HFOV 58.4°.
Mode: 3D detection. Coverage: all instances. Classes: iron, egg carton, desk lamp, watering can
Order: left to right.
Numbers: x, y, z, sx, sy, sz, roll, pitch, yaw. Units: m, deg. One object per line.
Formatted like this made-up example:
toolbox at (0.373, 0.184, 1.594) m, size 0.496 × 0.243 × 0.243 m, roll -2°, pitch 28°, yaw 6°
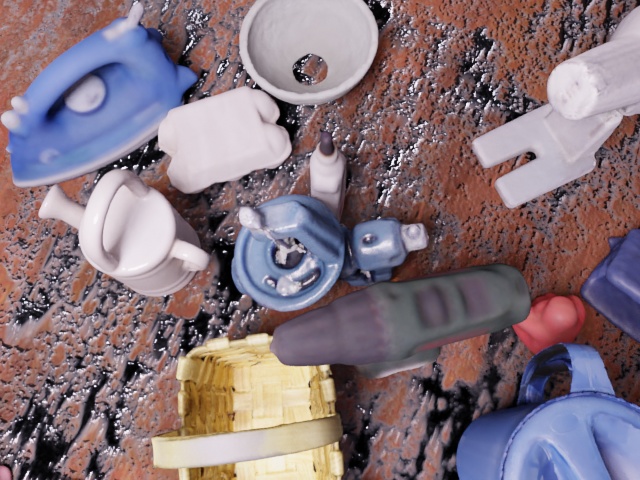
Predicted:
iron at (-0.278, -0.165, 0.665) m, size 0.258 × 0.141 × 0.118 m, roll -40°, pitch 77°, yaw -9°
watering can at (-0.201, -0.008, 0.591) m, size 0.173 × 0.194 × 0.101 m, roll -3°, pitch 74°, yaw 1°
egg carton at (-0.114, -0.119, 0.685) m, size 0.150 × 0.069 × 0.107 m, roll -20°, pitch 74°, yaw -4°
desk lamp at (0.293, -0.143, 0.606) m, size 0.203 × 0.213 × 0.118 m, roll -26°, pitch 75°, yaw -6°

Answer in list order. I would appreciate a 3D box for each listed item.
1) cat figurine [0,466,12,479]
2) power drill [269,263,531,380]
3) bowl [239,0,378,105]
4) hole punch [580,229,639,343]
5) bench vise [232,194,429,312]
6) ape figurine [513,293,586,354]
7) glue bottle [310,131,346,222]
cat figurine at (-0.382, 0.210, 0.573) m, size 0.067 × 0.118 × 0.127 m, roll -25°, pitch 75°, yaw -5°
power drill at (0.074, 0.085, 0.549) m, size 0.229 × 0.208 × 0.075 m, roll -16°, pitch 74°, yaw -3°
bowl at (-0.012, -0.232, 0.712) m, size 0.167 × 0.075 × 0.167 m, roll 0°, pitch 74°, yaw 2°
hole punch at (0.355, 0.044, 0.614) m, size 0.108 × 0.091 × 0.101 m, roll 40°, pitch 79°, yaw 12°
bench vise at (0.000, -0.008, 0.572) m, size 0.207 × 0.220 × 0.121 m, roll -25°, pitch 75°, yaw -5°
ape figurine at (0.246, 0.084, 0.606) m, size 0.077 × 0.092 × 0.076 m, roll 6°, pitch 74°, yaw 4°
glue bottle at (0.008, -0.071, 0.614) m, size 0.037 × 0.173 × 0.078 m, roll 4°, pitch 74°, yaw 3°
